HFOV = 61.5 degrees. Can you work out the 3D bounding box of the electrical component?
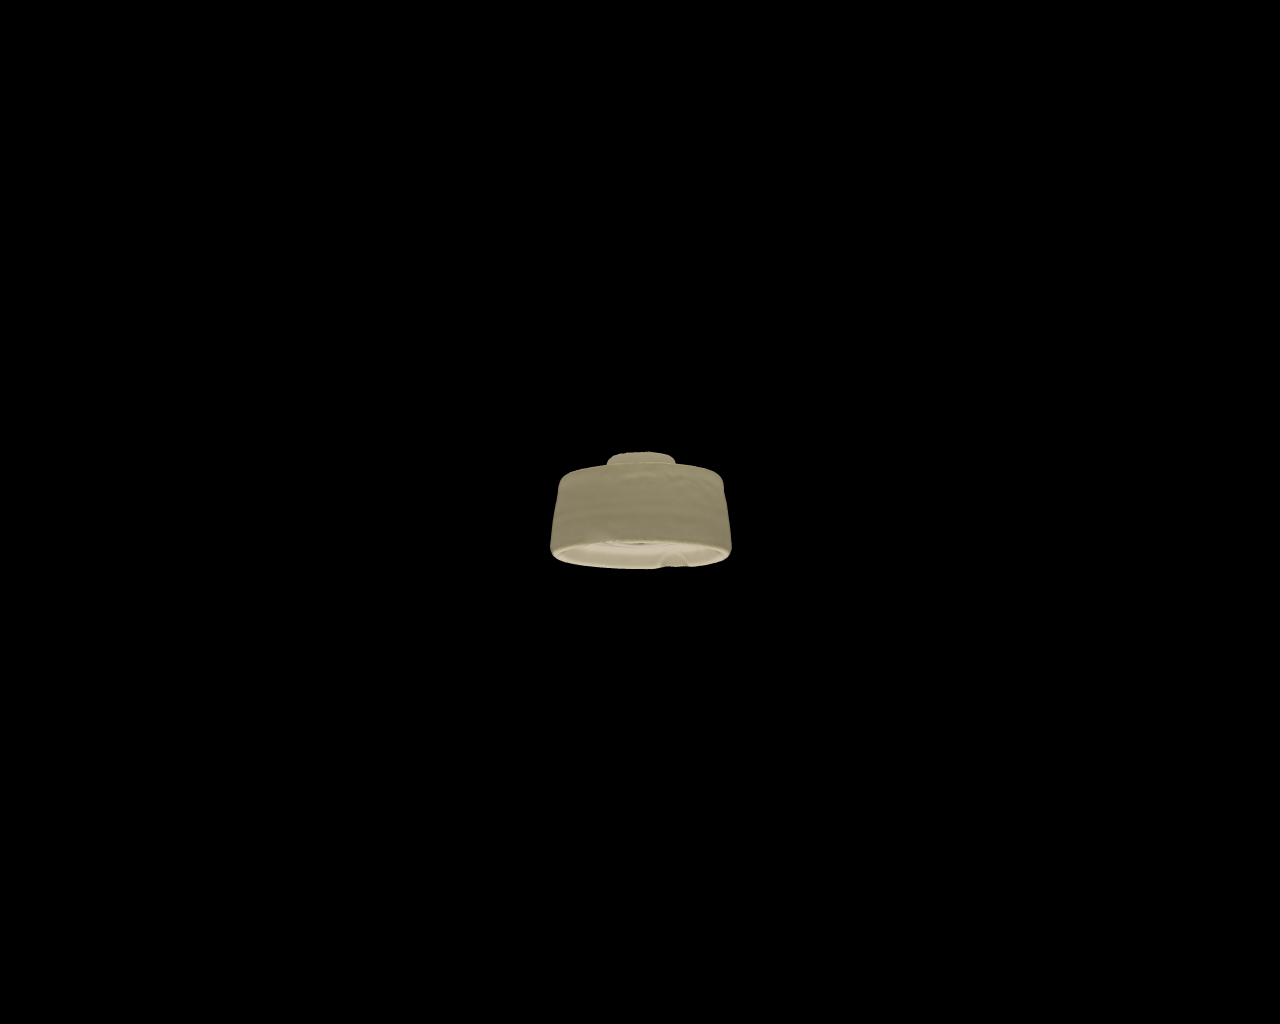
[{"bbox_3d":[0.001,-0.003,0.650,0.108,0.060,0.108,0,-11,0],"label":"electrical component"}]
